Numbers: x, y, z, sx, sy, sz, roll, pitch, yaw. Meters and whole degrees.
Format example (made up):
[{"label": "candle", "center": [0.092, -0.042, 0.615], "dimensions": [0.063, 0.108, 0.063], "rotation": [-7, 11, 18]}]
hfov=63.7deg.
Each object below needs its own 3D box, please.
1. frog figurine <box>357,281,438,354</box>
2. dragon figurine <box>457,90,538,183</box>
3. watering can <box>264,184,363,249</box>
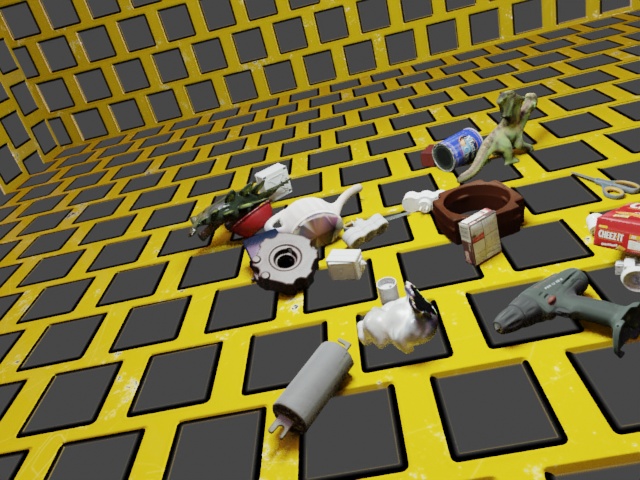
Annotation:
[{"label": "frog figurine", "center": [0.158, 0.179, 1.056], "dimensions": [0.158, 0.121, 0.140], "rotation": [-46, 32, 18]}, {"label": "dragon figurine", "center": [0.571, -0.353, 1.632], "dimensions": [0.415, 0.238, 0.123], "rotation": [-31, 36, -30]}, {"label": "watering can", "center": [0.005, -0.078, 1.542], "dimensions": [0.349, 0.102, 0.228], "rotation": [-22, 30, -12]}]
